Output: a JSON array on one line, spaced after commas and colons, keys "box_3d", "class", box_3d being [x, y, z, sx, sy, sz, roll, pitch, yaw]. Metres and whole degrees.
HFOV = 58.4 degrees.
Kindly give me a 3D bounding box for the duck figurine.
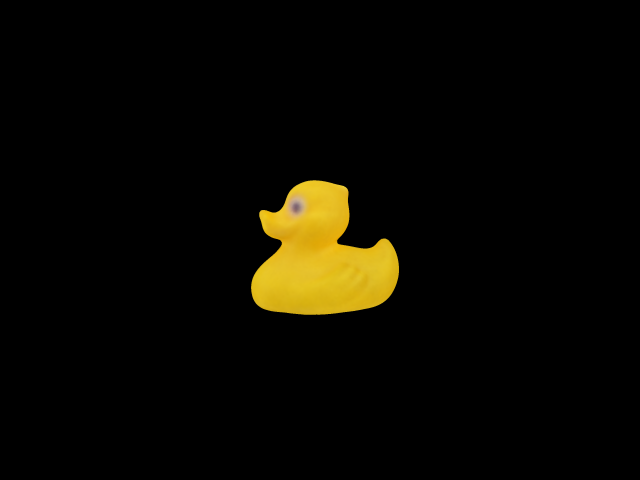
[{"box_3d": [0.004, 0.001, 0.400, 0.104, 0.086, 0.077, -1, 11, -7], "class": "duck figurine"}]
